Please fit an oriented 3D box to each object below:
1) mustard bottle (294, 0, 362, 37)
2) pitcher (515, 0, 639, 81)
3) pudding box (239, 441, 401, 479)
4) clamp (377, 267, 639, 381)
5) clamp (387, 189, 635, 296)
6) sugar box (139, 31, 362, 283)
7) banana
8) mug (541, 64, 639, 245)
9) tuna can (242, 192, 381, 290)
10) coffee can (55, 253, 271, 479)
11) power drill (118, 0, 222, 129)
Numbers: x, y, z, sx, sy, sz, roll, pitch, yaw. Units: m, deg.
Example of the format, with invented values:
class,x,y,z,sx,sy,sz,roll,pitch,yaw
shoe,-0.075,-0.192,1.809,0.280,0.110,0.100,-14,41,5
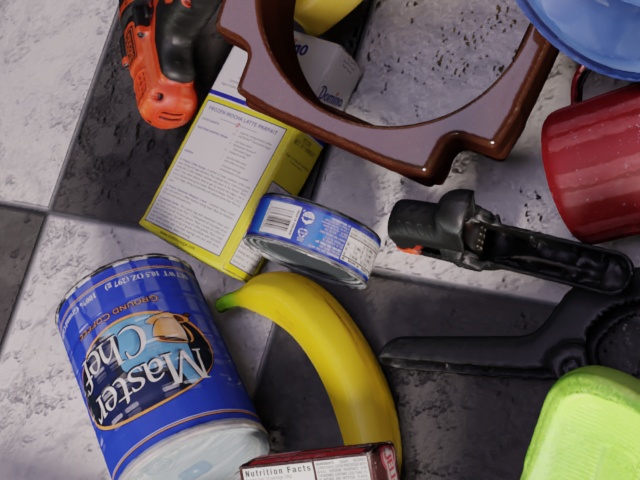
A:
class,x,y,z,sx,sy,sz,roll,pitch,yaw
mustard bottle,0.048,-0.234,0.760,0.192,0.058,0.096,-36,46,14
pitcher,0.223,-0.196,0.563,0.242,0.149,0.145,-40,25,-20
pudding box,0.006,0.179,0.628,0.090,0.039,0.113,-12,85,28
clamp,0.138,0.073,0.608,0.210,0.036,0.165,-41,56,9
clamp,0.099,0.002,0.621,0.039,0.120,0.172,-65,12,-3
sugar box,-0.050,-0.066,0.767,0.093,0.048,0.176,25,83,34
banana,0.004,0.080,0.689,0.198,0.037,0.070,49,121,36
mug,0.174,-0.056,0.600,0.082,0.093,0.117,-17,77,30
tuna can,-0.005,0.001,0.690,0.086,0.086,0.033,14,78,34
coffee can,-0.106,0.095,0.706,0.103,0.102,0.140,-37,57,14
power drill,-0.101,-0.204,0.794,0.188,0.057,0.184,-54,43,47
